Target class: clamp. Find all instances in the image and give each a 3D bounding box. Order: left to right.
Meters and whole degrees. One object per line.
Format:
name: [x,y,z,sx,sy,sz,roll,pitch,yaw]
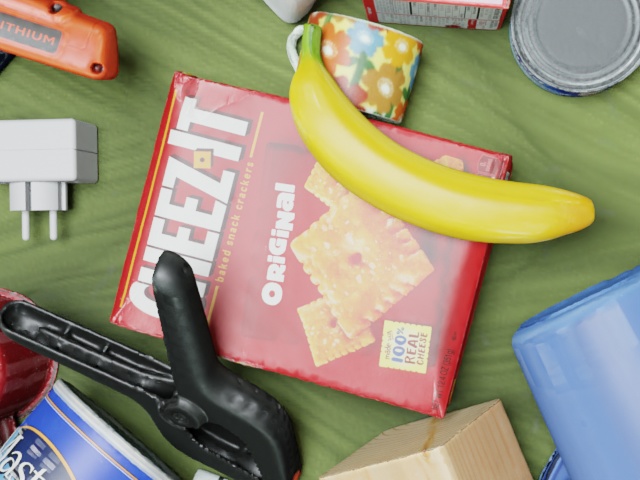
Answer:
clamp: [-0.075,0.087,0.635,0.210,0.036,0.165,43,140,-21]

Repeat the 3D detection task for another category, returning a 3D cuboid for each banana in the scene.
banana: [0.054,-0.044,0.597,0.198,0.037,0.070,34,99,6]

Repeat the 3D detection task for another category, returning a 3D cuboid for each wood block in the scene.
wood block: [0.093,0.212,0.630,0.090,0.090,0.206,-23,88,34]

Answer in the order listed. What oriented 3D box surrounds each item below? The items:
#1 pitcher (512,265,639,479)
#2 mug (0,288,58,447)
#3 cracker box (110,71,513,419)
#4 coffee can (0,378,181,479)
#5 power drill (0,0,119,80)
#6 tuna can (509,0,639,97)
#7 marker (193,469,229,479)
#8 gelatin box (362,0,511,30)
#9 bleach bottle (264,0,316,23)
pitcher: [0.202,0.143,0.620,0.149,0.145,0.243,-26,84,-6]
mug: [-0.222,0.090,0.683,0.093,0.081,0.117,-16,89,6]
cracker box: [-0.004,0.001,0.661,0.214,0.072,0.164,15,92,7]
coffee can: [-0.166,0.170,0.643,0.103,0.103,0.140,40,79,4]
power drill: [-0.130,-0.191,0.610,0.184,0.057,0.188,16,100,-3]
tuna can: [0.160,-0.132,0.659,0.086,0.033,0.086,0,91,7]
marker: [-0.025,0.177,0.693,0.121,0.020,0.020,17,93,6]
gelatin box: [0.071,-0.151,0.649,0.089,0.073,0.030,5,91,6]
bleach bottle: [0.055,-0.242,0.647,0.251,0.102,0.068,-42,94,-1]
